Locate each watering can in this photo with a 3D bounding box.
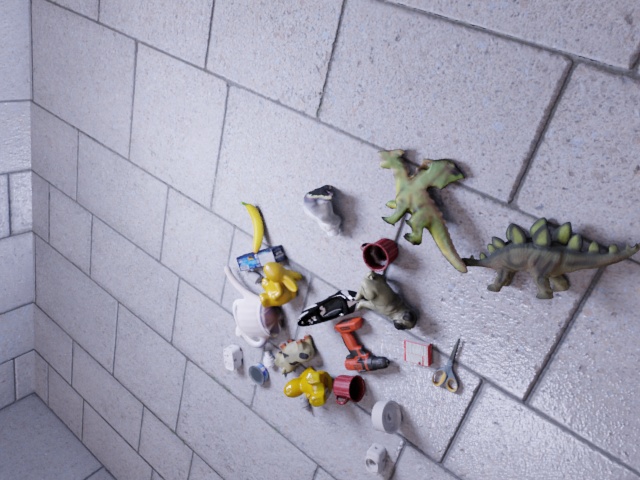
[{"bbox_3d":[-0.264,0.261,2.006,0.223,0.105,0.345,-9,100,37],"label":"watering can"}]

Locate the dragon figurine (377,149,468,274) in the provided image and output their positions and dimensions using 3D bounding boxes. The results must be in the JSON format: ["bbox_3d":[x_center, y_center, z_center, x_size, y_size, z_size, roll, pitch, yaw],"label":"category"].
[{"bbox_3d":[0.313,-0.117,1.469,0.414,0.123,0.239,40,115,21],"label":"dragon figurine"}]

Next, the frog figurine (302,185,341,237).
[{"bbox_3d":[0.005,-0.085,1.698,0.139,0.123,0.156,-136,36,-58],"label":"frog figurine"}]
